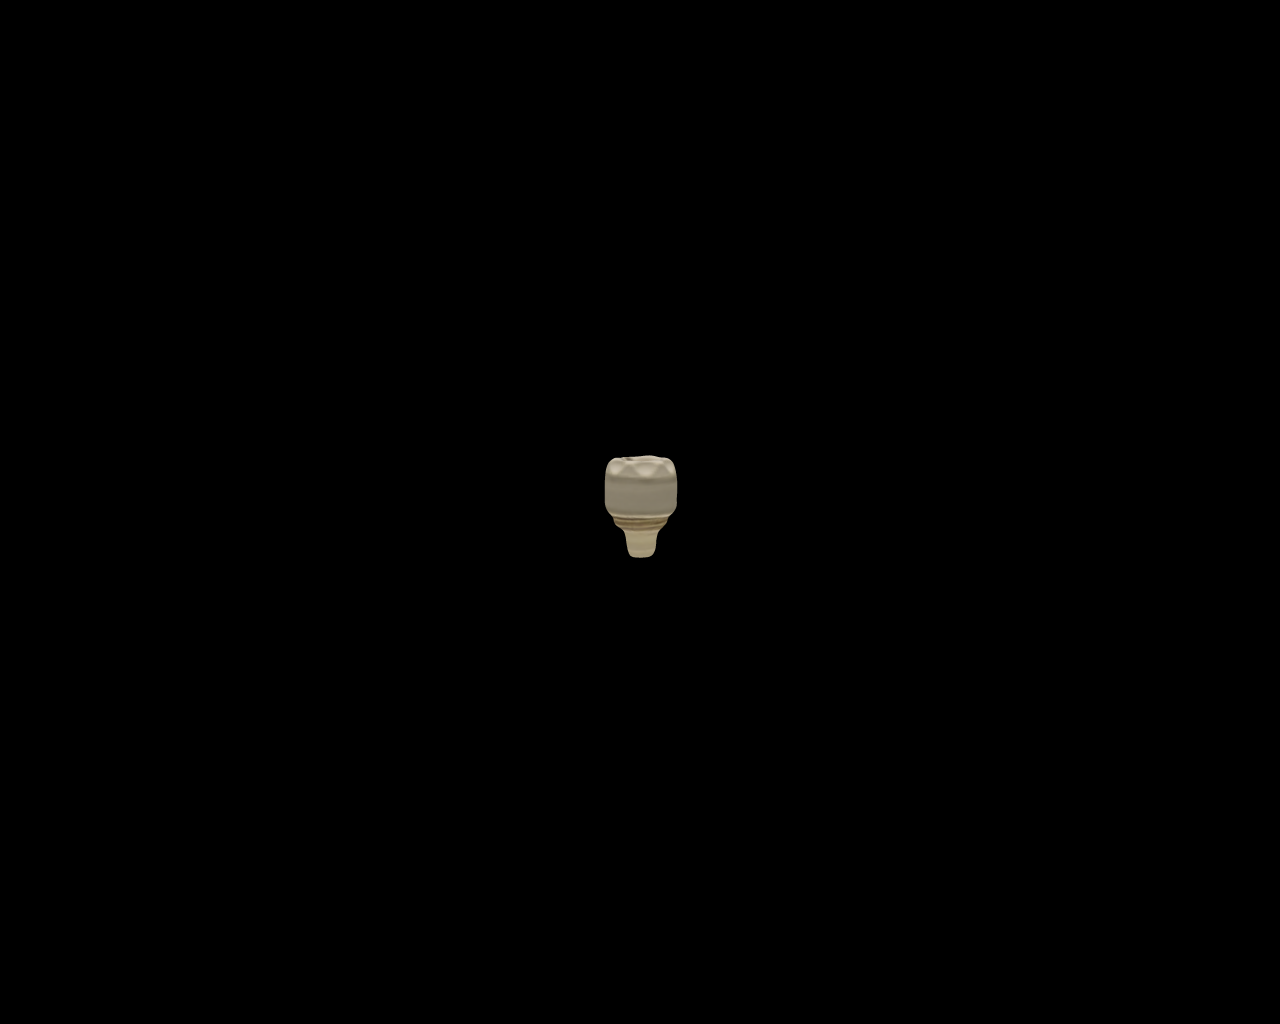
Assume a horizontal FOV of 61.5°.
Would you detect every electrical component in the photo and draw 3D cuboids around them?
[{"bbox_3d":[0.001,-0.003,0.650,0.043,0.062,0.043,0,9,0],"label":"electrical component"}]
